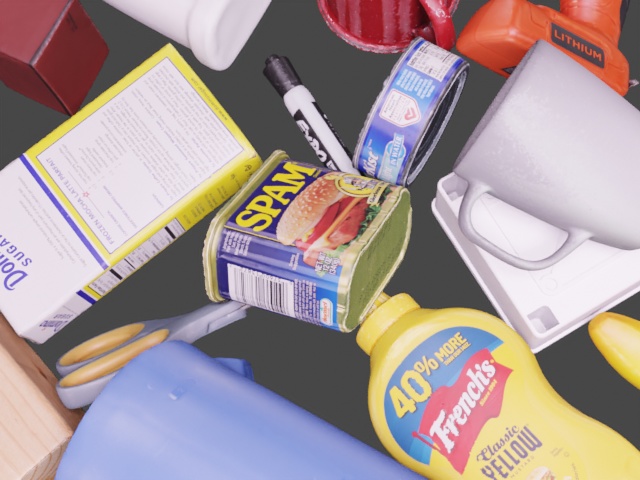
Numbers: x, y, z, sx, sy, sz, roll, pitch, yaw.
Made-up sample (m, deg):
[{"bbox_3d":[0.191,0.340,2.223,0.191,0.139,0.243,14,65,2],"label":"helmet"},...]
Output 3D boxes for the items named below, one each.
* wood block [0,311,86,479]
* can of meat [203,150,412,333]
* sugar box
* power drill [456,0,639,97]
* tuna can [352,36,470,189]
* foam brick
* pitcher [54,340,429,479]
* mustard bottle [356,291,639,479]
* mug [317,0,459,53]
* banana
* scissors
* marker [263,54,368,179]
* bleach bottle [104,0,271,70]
[{"bbox_3d":[-0.223,0.067,0.602,0.090,0.091,0.206,-42,76,-7],"label":"wood block"},{"bbox_3d":[-0.004,0.001,0.595,0.084,0.057,0.102,15,39,20],"label":"can of meat"},{"bbox_3d":[-0.130,-0.028,0.645,0.176,0.048,0.093,-38,76,-3],"label":"sugar box"},{"bbox_3d":[0.140,-0.187,0.622,0.184,0.057,0.187,21,80,-28],"label":"power drill"},{"bbox_3d":[0.054,-0.072,0.621,0.034,0.086,0.086,28,79,9],"label":"tuna can"},{"bbox_3d":[-0.172,-0.121,0.656,0.051,0.078,0.053,24,77,12],"label":"foam brick"},{"bbox_3d":[-0.008,0.161,0.510,0.243,0.144,0.149,23,90,23],"label":"pitcher"},{"bbox_3d":[0.083,0.094,0.580,0.096,0.058,0.192,-45,66,3],"label":"mustard bottle"},{"bbox_3d":[0.047,-0.163,0.648,0.093,0.081,0.117,-27,75,-3],"label":"mug"},{"bbox_3d":[0.246,0.078,0.583,0.198,0.037,0.070,4,108,11],"label":"banana"},{"bbox_3d":[-0.070,0.043,0.628,0.201,0.096,0.016,-28,106,-33],"label":"scissors"},{"bbox_3d":[0.000,-0.066,0.658,0.020,0.020,0.121,-31,75,-4],"label":"marker"},{"bbox_3d":[-0.149,-0.206,0.686,0.251,0.068,0.102,27,79,13],"label":"bleach bottle"}]
